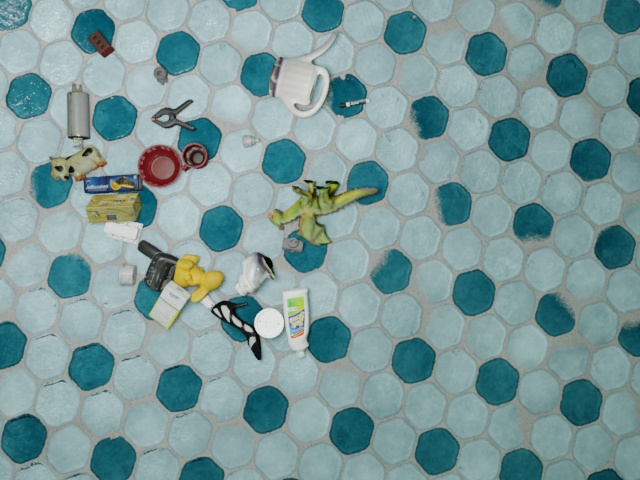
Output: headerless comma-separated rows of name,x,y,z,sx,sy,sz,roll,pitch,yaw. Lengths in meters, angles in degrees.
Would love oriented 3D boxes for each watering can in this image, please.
watering can,-0.068,-0.638,1.950,0.224,0.104,0.348,14,87,-1

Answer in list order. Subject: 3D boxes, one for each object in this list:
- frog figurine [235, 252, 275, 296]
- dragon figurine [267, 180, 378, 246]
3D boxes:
frog figurine,-0.256,0.125,1.901,0.159,0.120,0.140,-29,56,6
dragon figurine,0.006,-0.098,1.945,0.410,0.124,0.240,4,105,0
